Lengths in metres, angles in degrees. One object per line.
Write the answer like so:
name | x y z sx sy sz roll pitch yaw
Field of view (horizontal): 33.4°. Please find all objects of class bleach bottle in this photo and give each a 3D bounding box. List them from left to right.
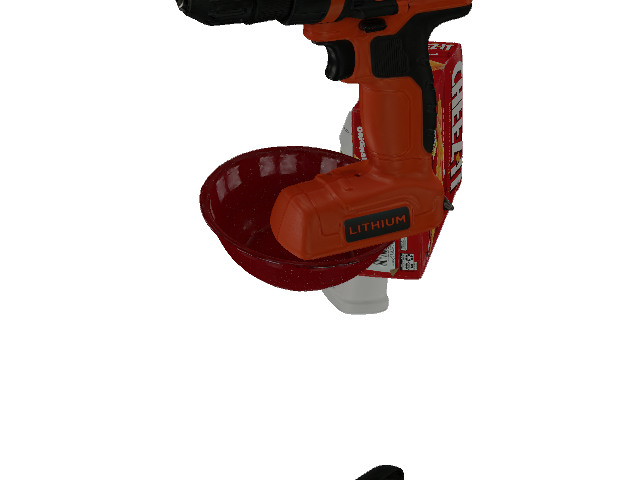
bleach bottle | 0.050 -0.048 1.236 0.068 0.251 0.103 -2 22 -21

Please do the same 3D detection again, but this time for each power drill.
power drill | 0.010 -0.084 0.591 0.184 0.188 0.057 -12 35 -21

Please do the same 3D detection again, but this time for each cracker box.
cracker box | 0.088 -0.083 1.016 0.072 0.164 0.213 5 27 15

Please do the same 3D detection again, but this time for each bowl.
bowl | -0.015 -0.009 0.840 0.162 0.055 0.162 4 36 -3

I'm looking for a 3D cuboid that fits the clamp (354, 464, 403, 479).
clamp | -0.032 0.199 0.645 0.210 0.036 0.164 -4 27 3
